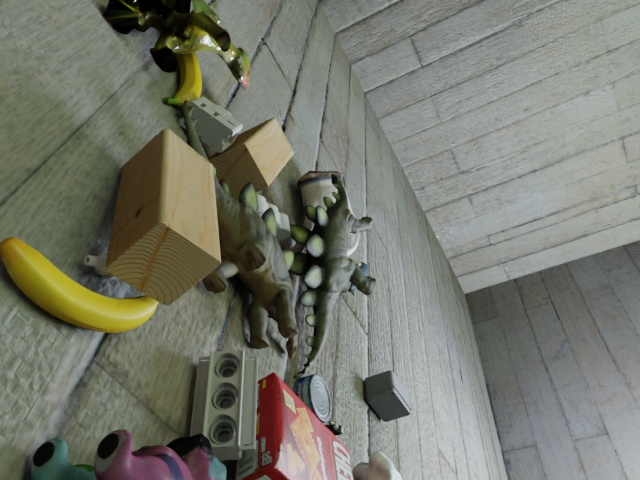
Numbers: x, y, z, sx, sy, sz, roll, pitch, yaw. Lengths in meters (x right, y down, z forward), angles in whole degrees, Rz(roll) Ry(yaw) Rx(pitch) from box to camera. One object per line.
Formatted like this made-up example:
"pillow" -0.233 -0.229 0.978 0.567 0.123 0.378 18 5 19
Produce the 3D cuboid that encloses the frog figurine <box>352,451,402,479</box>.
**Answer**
"frog figurine" 0.085 0.435 0.835 0.124 0.156 0.139 -18 47 -42

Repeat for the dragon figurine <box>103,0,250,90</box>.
"dragon figurine" -0.266 -0.412 0.893 0.121 0.405 0.248 -39 27 18

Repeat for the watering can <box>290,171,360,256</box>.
"watering can" 0.004 -0.062 1.236 0.103 0.226 0.348 -20 -8 28
